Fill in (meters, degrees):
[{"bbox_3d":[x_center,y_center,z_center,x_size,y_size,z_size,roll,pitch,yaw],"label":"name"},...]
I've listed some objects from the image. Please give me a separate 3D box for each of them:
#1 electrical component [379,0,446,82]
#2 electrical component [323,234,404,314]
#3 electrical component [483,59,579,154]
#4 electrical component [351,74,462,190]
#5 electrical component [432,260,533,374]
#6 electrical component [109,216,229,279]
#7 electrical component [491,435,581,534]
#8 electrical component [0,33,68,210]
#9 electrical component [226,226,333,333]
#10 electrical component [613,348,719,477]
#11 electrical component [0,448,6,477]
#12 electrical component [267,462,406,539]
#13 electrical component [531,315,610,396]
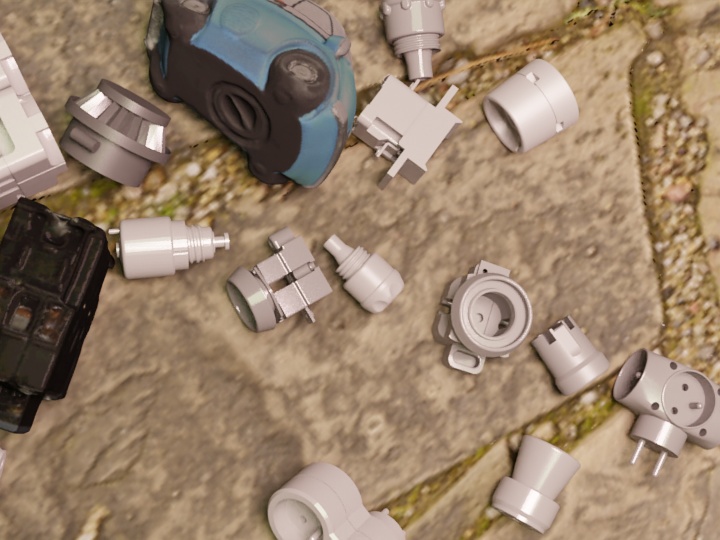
[{"bbox_3d":[0.040,-0.168,0.774,0.048,0.048,0.062,-7,91,-12],"label":"electrical component"},{"bbox_3d":[0.000,0.000,0.750,0.061,0.035,0.035,44,77,-1],"label":"electrical component"},{"bbox_3d":[0.122,-0.117,0.778,0.047,0.055,0.055,-34,90,-9],"label":"electrical component"},{"bbox_3d":[0.030,-0.101,0.764,0.064,0.042,0.081,36,77,-1],"label":"electrical component"},{"bbox_3d":[0.087,0.032,0.751,0.058,0.057,0.078,19,80,-8],"label":"electrical component"},{"bbox_3d":[-0.128,-0.016,0.723,0.078,0.040,0.040,-5,84,-11],"label":"electrical component"},{"bbox_3d":[0.122,0.149,0.750,0.045,0.045,0.055,31,79,-6],"label":"electrical component"},{"bbox_3d":[-0.250,-0.120,0.687,0.062,0.089,0.150,-27,89,-13],"label":"electrical component"},{"bbox_3d":[-0.057,0.012,0.732,0.055,0.048,0.066,-30,90,-20],"label":"electrical component"},{"bbox_3d":[0.220,0.109,0.774,0.077,0.044,0.079,29,79,-6],"label":"electrical component"},{"bbox_3d":[-0.258,0.126,0.679,0.055,0.045,0.045,16,80,-9],"label":"electrical component"},{"bbox_3d":[0.006,0.186,0.719,0.138,0.052,0.074,51,37,5],"label":"electrical component"},{"bbox_3d":[0.149,0.061,0.769,0.040,0.040,0.046,-34,84,-13],"label":"electrical component"}]
